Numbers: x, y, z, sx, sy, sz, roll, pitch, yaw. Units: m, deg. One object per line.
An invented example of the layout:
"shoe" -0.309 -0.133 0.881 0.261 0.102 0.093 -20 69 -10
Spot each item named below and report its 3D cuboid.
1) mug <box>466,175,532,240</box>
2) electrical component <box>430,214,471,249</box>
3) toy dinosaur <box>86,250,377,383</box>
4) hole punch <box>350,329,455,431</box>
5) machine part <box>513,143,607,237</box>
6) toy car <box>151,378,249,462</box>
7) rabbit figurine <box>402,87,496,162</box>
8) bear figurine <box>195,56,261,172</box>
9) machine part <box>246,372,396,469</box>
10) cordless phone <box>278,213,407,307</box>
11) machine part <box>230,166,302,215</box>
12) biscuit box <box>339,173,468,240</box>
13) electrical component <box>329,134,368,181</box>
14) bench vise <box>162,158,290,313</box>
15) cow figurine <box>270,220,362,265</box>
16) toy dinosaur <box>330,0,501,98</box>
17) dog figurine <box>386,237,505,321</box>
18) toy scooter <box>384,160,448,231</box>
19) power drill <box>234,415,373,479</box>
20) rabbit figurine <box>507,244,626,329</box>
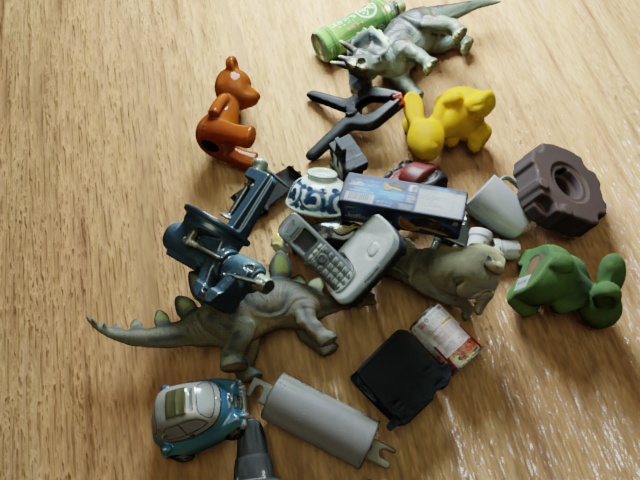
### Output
"mug" 0.333 -0.059 0.973 0.109 0.080 0.107 -41 82 -24
"electrical component" 0.240 -0.012 0.977 0.063 0.021 0.094 23 68 11
"toy dinosaur" -0.132 0.127 0.879 0.471 0.105 0.199 -11 58 -14
"hole punch" 0.121 0.216 0.846 0.142 0.092 0.116 -39 83 -19
"machine part" 0.430 -0.091 0.960 0.179 0.056 0.179 13 57 -21
"toy car" -0.191 0.258 0.796 0.162 0.102 0.109 -21 54 16
"rabbit figurine" 0.225 -0.220 1.016 0.162 0.121 0.173 37 67 25
"bear figurine" -0.159 -0.247 1.041 0.132 0.120 0.196 18 62 5
"machine part" 0.000 0.273 0.820 0.243 0.079 0.079 24 68 12
"cordless phone" 0.034 0.000 0.861 0.184 0.088 0.146 42 104 9
"machine part" -0.095 -0.093 1.011 0.139 0.039 0.084 -32 64 -11
"biscuit box" 0.135 -0.056 0.884 0.203 0.062 0.059 11 62 13
"electrical component" 0.051 -0.154 0.992 0.048 0.119 0.075 -27 65 -11
"bench vise" -0.133 -0.018 0.836 0.224 0.128 0.240 21 77 42
"cow figurine" -0.003 -0.001 0.933 0.167 0.098 0.068 3 67 -2
"toy dinosaur" 0.191 -0.415 1.117 0.192 0.131 0.405 38 65 16
"dog figurine" 0.187 0.037 0.880 0.191 0.172 0.121 23 56 3
"toy scooter" 0.136 -0.093 0.988 0.184 0.075 0.135 -38 53 -22
"power drill" -0.026 0.377 0.773 0.207 0.086 0.232 4 65 -2
"rabbit figurine" 0.427 0.076 0.880 0.170 0.159 0.121 30 58 -3
